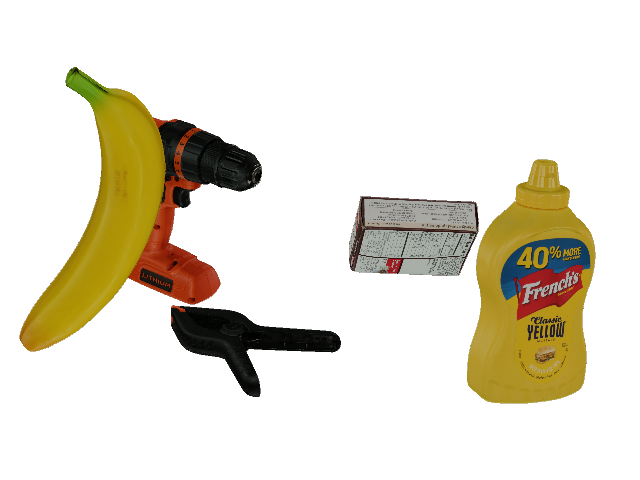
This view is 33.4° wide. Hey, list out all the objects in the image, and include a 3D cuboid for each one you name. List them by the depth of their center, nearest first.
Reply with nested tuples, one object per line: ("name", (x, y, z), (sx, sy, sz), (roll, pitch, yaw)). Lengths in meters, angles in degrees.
("banana", (-0.134, -0.013, 0.644), (0.069, 0.198, 0.037), (8, 30, -18))
("mustard bottle", (0.170, 0.031, 0.846), (0.096, 0.192, 0.058), (-3, 17, -17))
("pudding box", (0.087, -0.003, 1.022), (0.113, 0.039, 0.090), (1, -30, -6))
("power drill", (-0.140, -0.031, 1.095), (0.185, 0.188, 0.057), (21, 33, 27))
("clamp", (-0.103, 0.122, 1.260), (0.210, 0.036, 0.164), (14, 23, 26))
